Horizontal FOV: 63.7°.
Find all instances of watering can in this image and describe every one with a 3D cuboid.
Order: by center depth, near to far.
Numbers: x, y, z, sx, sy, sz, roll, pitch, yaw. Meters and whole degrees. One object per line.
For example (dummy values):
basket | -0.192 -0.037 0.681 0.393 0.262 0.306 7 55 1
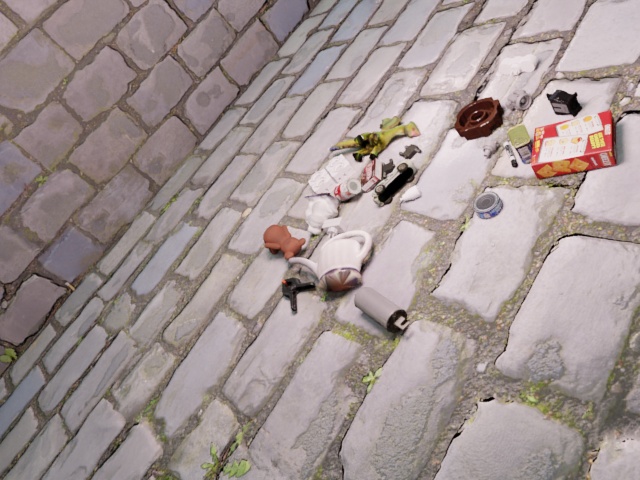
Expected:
watering can | 0.031 0.086 1.771 0.344 0.102 0.230 -24 40 25

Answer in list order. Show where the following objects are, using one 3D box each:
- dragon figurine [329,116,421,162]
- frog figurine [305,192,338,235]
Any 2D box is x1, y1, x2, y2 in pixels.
dragon figurine | 0.240 -0.443 2.169 0.246 0.120 0.412 -41 33 -29
frog figurine | 0.006 -0.102 2.023 0.137 0.123 0.160 -3 89 15
